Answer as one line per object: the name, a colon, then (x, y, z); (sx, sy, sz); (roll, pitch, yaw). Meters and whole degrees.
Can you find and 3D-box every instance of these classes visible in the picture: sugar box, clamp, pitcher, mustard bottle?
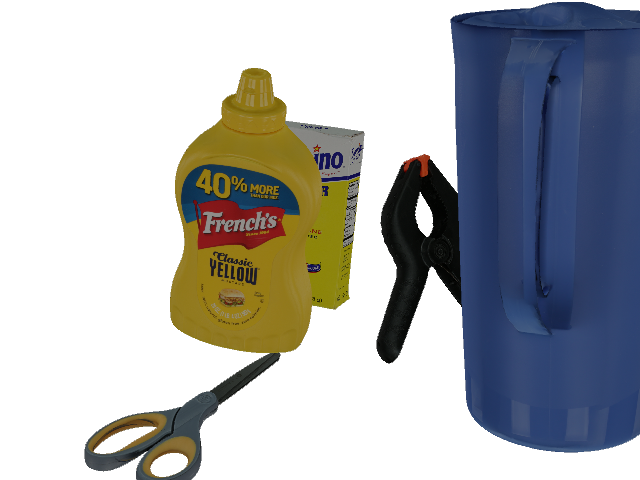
sugar box: (-0.012, -0.026, 1.067); (0.093, 0.176, 0.048); (9, 16, 20)
clamp: (0.083, 0.018, 0.882); (0.120, 0.171, 0.039); (-17, -1, -32)
pitcher: (0.133, -0.007, 0.592); (0.149, 0.243, 0.145); (-7, 17, -19)
mustard bottle: (-0.048, -0.020, 0.705); (0.096, 0.192, 0.058); (12, 28, 10)

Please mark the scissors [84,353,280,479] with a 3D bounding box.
scissors: (-0.086, 0.141, 0.839); (0.201, 0.016, 0.096); (-19, 35, -34)
